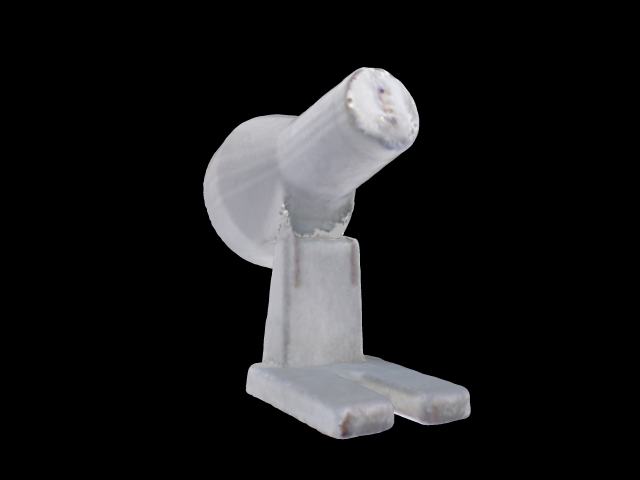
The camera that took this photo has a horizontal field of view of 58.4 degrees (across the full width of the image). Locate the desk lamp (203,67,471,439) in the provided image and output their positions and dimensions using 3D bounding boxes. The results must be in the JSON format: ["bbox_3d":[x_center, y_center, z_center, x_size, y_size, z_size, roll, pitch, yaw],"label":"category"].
[{"bbox_3d":[0.004,0.001,0.400,0.118,0.213,0.202,0,0,-31],"label":"desk lamp"}]
